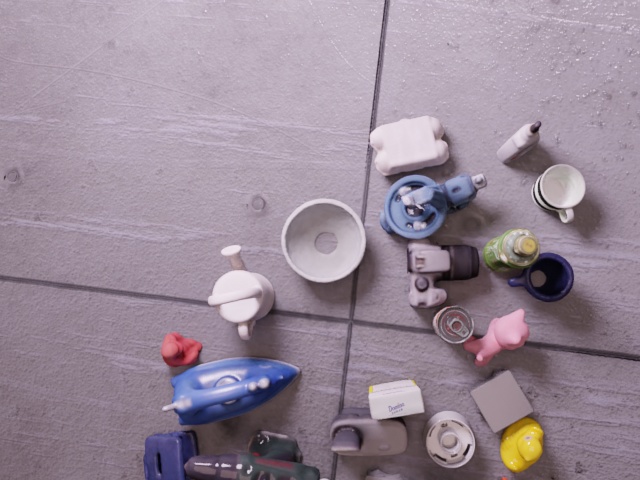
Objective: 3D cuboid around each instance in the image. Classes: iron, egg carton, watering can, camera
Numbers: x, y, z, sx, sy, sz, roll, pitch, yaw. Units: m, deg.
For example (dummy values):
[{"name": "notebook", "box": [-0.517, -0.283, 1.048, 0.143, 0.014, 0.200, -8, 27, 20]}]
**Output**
[{"name": "iron", "box": [-0.170, 0.288, 1.102, 0.258, 0.141, 0.119, -15, 83, 3]}, {"name": "egg carton", "box": [0.179, -0.191, 1.156, 0.150, 0.069, 0.107, -13, 83, 4]}, {"name": "watering can", "box": [-0.157, 0.101, 1.094, 0.101, 0.194, 0.173, -31, 82, 2]}, {"name": "camera", "box": [0.238, 0.061, 1.110, 0.136, 0.101, 0.143, -2, 84, 5]}]

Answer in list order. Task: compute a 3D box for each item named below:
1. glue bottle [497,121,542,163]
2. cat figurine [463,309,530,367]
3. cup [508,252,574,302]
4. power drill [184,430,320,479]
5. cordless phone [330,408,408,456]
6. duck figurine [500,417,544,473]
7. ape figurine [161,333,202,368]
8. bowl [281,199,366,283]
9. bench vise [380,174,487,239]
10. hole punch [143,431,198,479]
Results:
[{"name": "glue bottle", "box": [0.388, -0.193, 1.086, 0.078, 0.173, 0.037, -34, 82, 1]}, {"name": "cat figurine", "box": [0.340, 0.187, 1.079, 0.128, 0.118, 0.067, -38, 82, 1]}, {"name": "cup", "box": [0.412, 0.075, 1.096, 0.117, 0.095, 0.092, -10, 83, 4]}, {"name": "power drill", "box": [-0.110, 0.414, 1.050, 0.229, 0.208, 0.076, 8, 85, 6]}, {"name": "cordless phone", "box": [0.088, 0.369, 1.049, 0.147, 0.185, 0.094, -5, 84, 5]}, {"name": "duck figurine", "box": [0.384, 0.390, 1.071, 0.077, 0.086, 0.104, 27, 87, 7]}, {"name": "ape figurine", "box": [-0.287, 0.221, 1.145, 0.076, 0.092, 0.078, -33, 82, 1]}, {"name": "bowl", "box": [0.011, 0.004, 1.149, 0.167, 0.075, 0.167, -1, 84, 5]}, {"name": "bench vise", "box": [0.206, -0.087, 1.068, 0.207, 0.220, 0.121, -40, 82, 0]}, {"name": "hole punch", "box": [-0.299, 0.438, 1.124, 0.101, 0.091, 0.109, -7, 84, 5]}]
